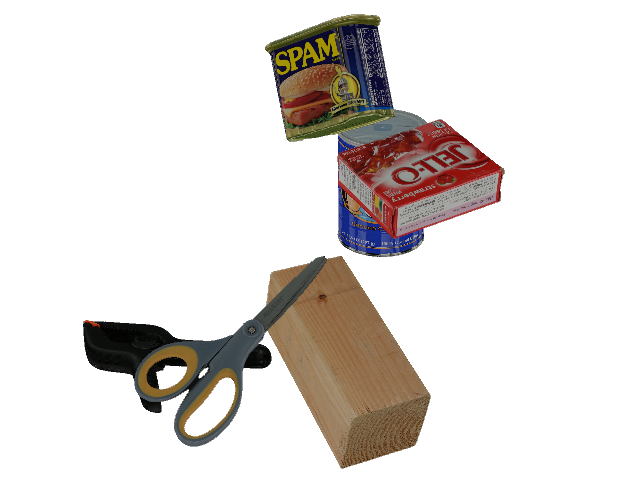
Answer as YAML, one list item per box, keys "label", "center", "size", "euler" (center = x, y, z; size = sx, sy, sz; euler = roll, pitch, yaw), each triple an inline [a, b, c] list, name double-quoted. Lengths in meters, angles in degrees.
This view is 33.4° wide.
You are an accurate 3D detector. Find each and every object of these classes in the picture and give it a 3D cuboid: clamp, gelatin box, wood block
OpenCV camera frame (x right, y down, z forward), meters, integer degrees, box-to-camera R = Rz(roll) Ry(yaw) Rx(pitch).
- label: "clamp"
  center: [-0.179, 0.121, 1.092]
  size: [0.210, 0.036, 0.164]
  euler: [11, 18, 31]
- label: "gelatin box"
  center: [0.067, -0.044, 0.720]
  size: [0.089, 0.030, 0.073]
  euler: [-20, 42, -21]
- label: "wood block"
  center: [0.023, 0.124, 1.132]
  size: [0.090, 0.090, 0.206]
  euler: [-13, 48, -22]

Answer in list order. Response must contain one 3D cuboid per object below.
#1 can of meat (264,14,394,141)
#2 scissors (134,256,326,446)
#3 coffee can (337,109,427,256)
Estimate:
- label: "can of meat"
  center: [0.008, -0.134, 0.898]
  size: [0.102, 0.084, 0.057]
  euler: [-12, -1, 39]
- label: "scissors"
  center: [-0.077, 0.074, 0.872]
  size: [0.096, 0.201, 0.016]
  euler: [21, -32, 10]
- label: "coffee can"
  center: [0.070, -0.067, 1.222]
  size: [0.103, 0.140, 0.103]
  euler: [-1, 29, 0]
